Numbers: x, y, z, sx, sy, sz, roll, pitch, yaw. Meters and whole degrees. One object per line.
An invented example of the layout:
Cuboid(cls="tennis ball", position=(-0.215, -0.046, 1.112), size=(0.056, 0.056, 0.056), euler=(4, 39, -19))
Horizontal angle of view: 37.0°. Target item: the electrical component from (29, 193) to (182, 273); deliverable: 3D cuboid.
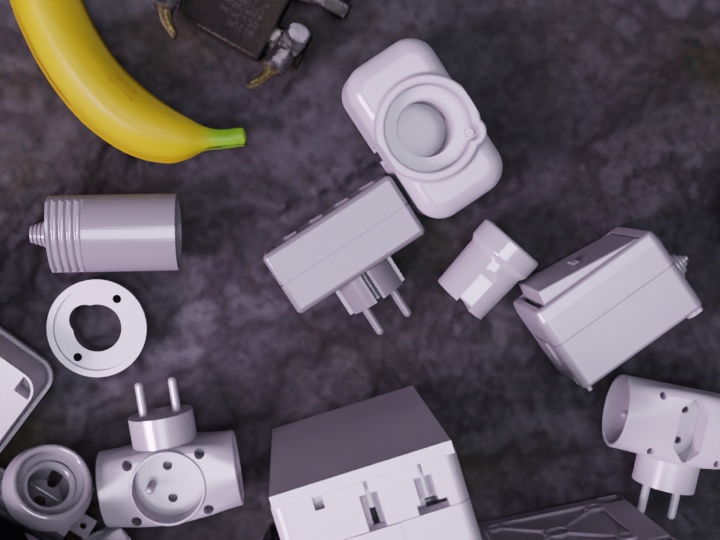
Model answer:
Cuboid(cls="electrical component", position=(-0.142, -0.021, 0.598), size=(0.081, 0.043, 0.043), euler=(-1, 95, -4))

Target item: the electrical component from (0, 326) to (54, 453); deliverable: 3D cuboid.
Cuboid(cls="electrical component", position=(-0.236, 0.056, 0.591), size=(0.113, 0.057, 0.078), euler=(37, 91, -6))

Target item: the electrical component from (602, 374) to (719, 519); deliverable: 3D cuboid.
Cuboid(cls="electrical component", position=(0.183, 0.107, 0.634), size=(0.077, 0.043, 0.079), euler=(12, 94, -5))

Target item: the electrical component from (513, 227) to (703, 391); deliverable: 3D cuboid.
Cuboid(cls="electrical component", position=(0.143, 0.013, 0.614), size=(0.096, 0.061, 0.061), euler=(-35, 97, -1))

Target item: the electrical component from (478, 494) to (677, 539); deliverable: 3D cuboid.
Cuboid(cls="electrical component", position=(0.115, 0.173, 0.603), size=(0.109, 0.109, 0.056), euler=(-11, 93, -3))

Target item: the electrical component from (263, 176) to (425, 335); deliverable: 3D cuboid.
Cuboid(cls="electrical component", position=(0.000, 0.000, 0.609), size=(0.083, 0.047, 0.075), euler=(-33, 97, -1))

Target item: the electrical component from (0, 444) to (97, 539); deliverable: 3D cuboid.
Cuboid(cls="electrical component", position=(-0.176, 0.125, 0.596), size=(0.066, 0.055, 0.048), euler=(33, 54, -7))

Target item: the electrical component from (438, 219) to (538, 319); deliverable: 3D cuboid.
Cuboid(cls="electrical component", position=(0.073, 0.000, 0.620), size=(0.040, 0.040, 0.046), euler=(41, 97, -7))

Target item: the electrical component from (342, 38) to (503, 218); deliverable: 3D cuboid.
Cuboid(cls="electrical component", position=(0.034, -0.078, 0.599), size=(0.054, 0.059, 0.095), euler=(-34, 97, -1))

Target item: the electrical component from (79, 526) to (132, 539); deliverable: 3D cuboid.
Cuboid(cls="electrical component", position=(-0.142, 0.182, 0.616), size=(0.043, 0.043, 0.062), euler=(-25, 98, -2))

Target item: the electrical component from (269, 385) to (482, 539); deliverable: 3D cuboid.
Cuboid(cls="electrical component", position=(0.004, 0.115, 0.567), size=(0.089, 0.150, 0.061), euler=(-17, 95, -3))

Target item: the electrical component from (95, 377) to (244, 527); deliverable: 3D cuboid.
Cuboid(cls="electrical component", position=(-0.110, 0.101, 0.611), size=(0.077, 0.044, 0.079), euler=(-9, 95, -4))
